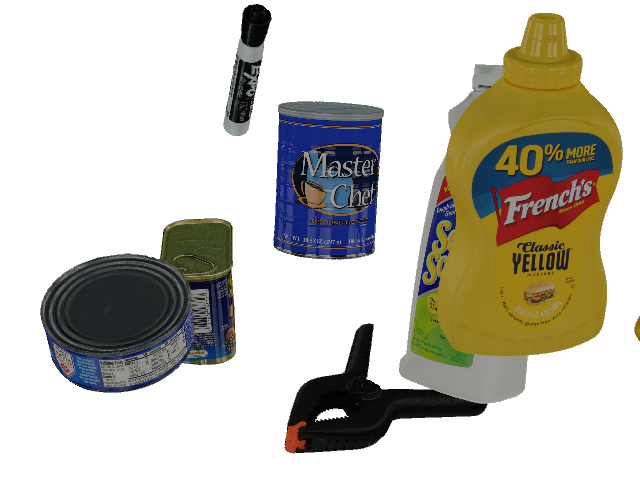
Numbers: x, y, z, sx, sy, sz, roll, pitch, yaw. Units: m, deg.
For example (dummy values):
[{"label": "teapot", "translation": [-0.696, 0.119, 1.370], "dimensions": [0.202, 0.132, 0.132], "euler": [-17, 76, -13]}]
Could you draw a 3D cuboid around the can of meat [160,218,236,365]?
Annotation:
[{"label": "can of meat", "translation": [-0.097, 0.041, 0.870], "dimensions": [0.057, 0.084, 0.102], "euler": [-3, 26, -3]}]

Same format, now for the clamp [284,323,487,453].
[{"label": "clamp", "translation": [0.051, 0.156, 1.027], "dimensions": [0.165, 0.036, 0.209], "euler": [24, 32, 29]}]

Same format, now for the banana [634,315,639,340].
[{"label": "banana", "translation": [0.299, 0.036, 0.699], "dimensions": [0.198, 0.037, 0.069], "euler": [-2, 33, 1]}]

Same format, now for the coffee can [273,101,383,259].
[{"label": "coffee can", "translation": [0.007, -0.061, 1.048], "dimensions": [0.103, 0.140, 0.103], "euler": [3, 13, -1]}]

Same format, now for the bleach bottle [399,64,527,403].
[{"label": "bleach bottle", "translation": [0.118, -0.008, 0.821], "dimensions": [0.067, 0.251, 0.103], "euler": [-7, 14, -41]}]

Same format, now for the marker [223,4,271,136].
[{"label": "marker", "translation": [-0.051, -0.116, 0.734], "dimensions": [0.020, 0.020, 0.121], "euler": [0, -33, -12]}]

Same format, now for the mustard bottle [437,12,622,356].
[{"label": "mustard bottle", "translation": [0.117, -0.030, 0.593], "dimensions": [0.096, 0.192, 0.058], "euler": [-4, 26, -7]}]

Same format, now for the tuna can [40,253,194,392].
[{"label": "tuna can", "translation": [-0.116, 0.047, 0.619], "dimensions": [0.086, 0.034, 0.086], "euler": [-1, 39, 1]}]
